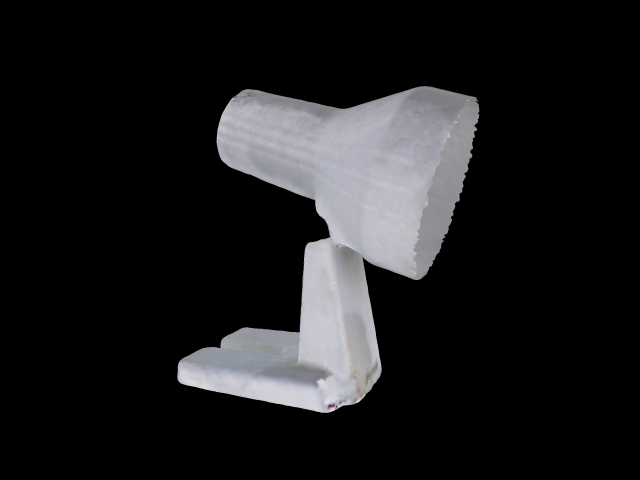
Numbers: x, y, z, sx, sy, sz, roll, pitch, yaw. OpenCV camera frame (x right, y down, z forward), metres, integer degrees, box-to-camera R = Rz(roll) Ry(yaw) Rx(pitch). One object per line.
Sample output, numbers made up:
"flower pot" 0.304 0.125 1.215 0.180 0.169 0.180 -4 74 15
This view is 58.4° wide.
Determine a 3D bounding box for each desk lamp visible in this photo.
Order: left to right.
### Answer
"desk lamp" 0.004 0.001 0.400 0.202 0.213 0.118 3 7 22
